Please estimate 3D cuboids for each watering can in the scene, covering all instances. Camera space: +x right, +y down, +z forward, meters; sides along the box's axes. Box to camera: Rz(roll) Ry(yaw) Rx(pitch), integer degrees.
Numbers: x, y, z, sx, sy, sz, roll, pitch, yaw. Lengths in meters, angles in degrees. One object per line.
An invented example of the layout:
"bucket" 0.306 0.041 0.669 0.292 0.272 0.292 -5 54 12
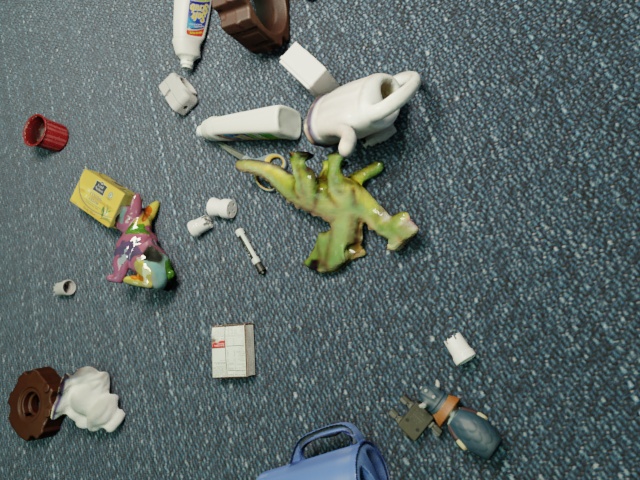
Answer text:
"watering can" 0.058 -0.230 0.965 0.223 0.354 0.102 -10 118 42

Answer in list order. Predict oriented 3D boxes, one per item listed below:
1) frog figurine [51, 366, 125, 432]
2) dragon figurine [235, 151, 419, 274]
"frog figurine" -0.534 0.380 1.222 0.159 0.122 0.138 20 80 -9
"dragon figurine" 0.003 -0.053 1.043 0.410 0.122 0.243 2 90 26
